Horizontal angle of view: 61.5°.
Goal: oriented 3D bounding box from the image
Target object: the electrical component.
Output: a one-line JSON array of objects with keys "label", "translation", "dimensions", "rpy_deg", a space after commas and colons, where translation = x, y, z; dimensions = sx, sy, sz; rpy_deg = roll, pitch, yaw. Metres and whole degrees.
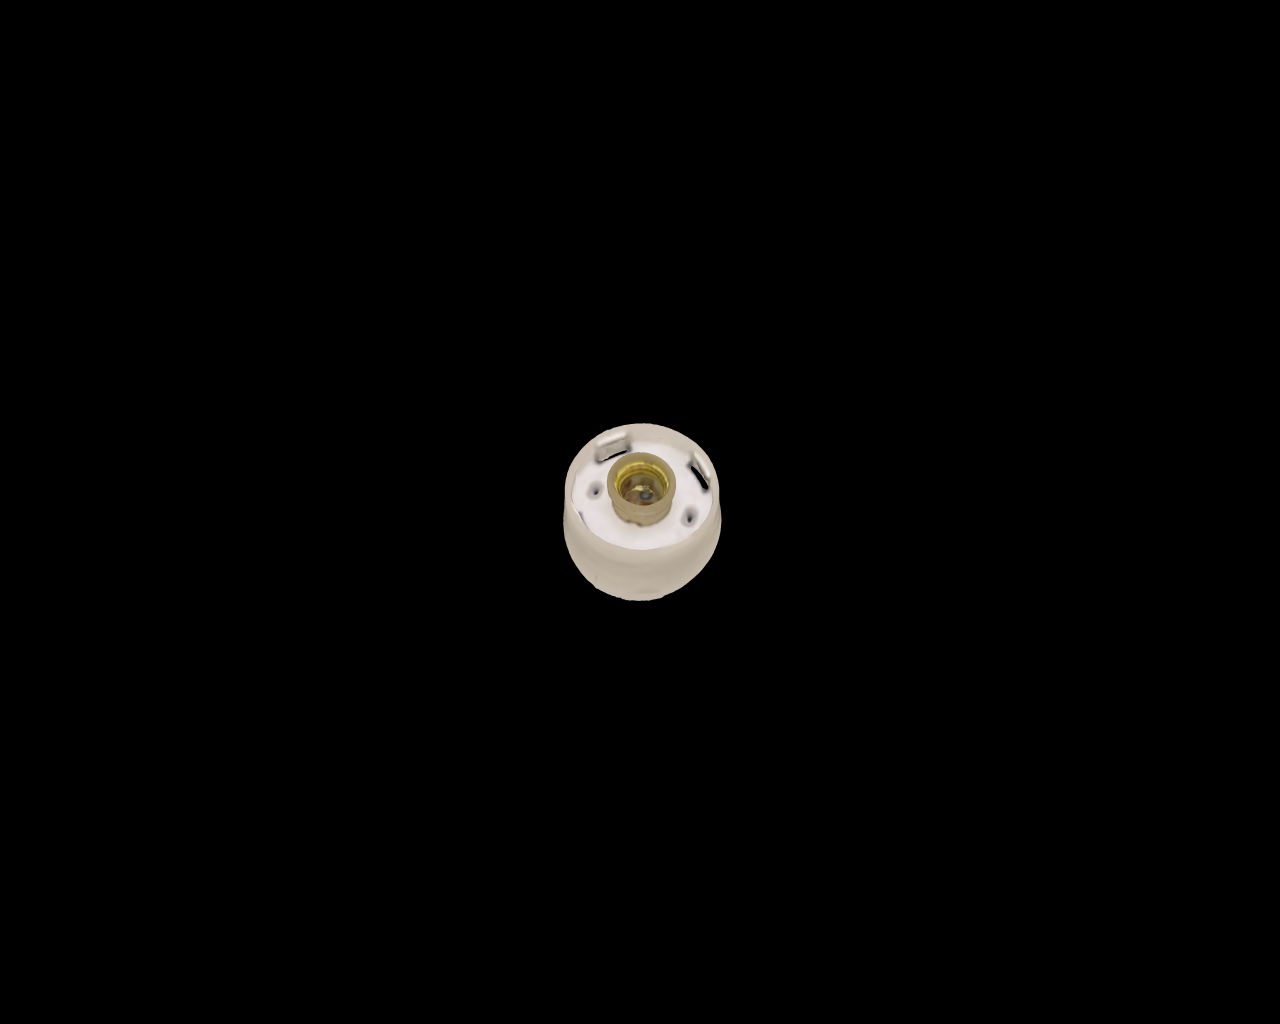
[{"label": "electrical component", "translation": [0.001, -0.003, 0.650], "dimensions": [0.099, 0.099, 0.064], "rpy_deg": [0, -30, 0]}]
